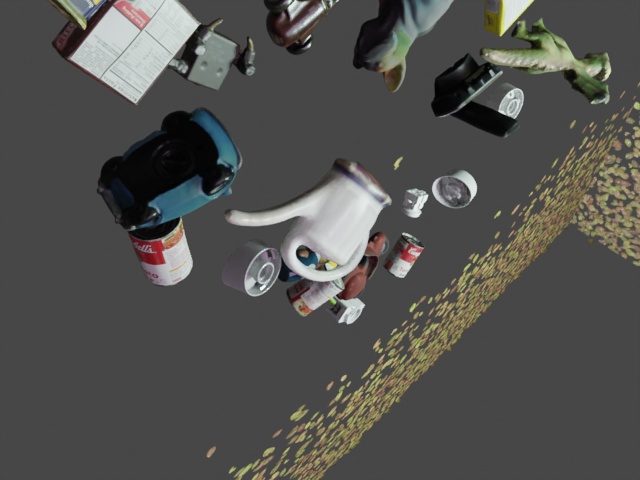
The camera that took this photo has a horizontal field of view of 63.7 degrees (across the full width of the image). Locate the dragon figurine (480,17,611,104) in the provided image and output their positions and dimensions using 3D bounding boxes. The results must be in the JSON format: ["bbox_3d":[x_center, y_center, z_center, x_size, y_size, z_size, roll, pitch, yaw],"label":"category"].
[{"bbox_3d":[0.535,-0.381,1.143,0.415,0.245,0.119,-29,150,-39],"label":"dragon figurine"}]

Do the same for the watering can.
[{"bbox_3d":[0.003,-0.045,0.892,0.224,0.105,0.343,-56,141,-1],"label":"watering can"}]
